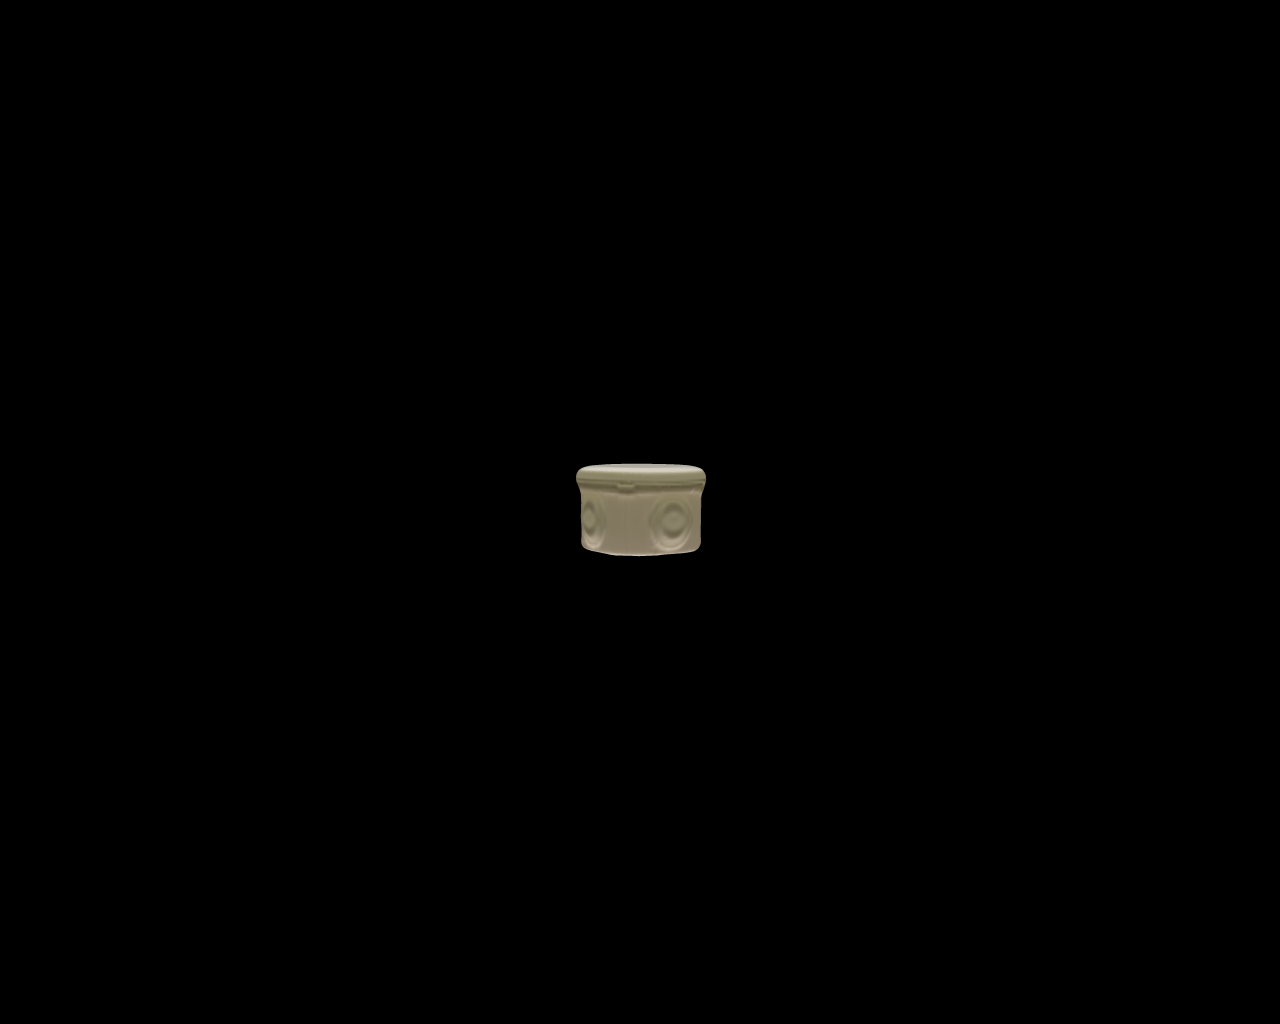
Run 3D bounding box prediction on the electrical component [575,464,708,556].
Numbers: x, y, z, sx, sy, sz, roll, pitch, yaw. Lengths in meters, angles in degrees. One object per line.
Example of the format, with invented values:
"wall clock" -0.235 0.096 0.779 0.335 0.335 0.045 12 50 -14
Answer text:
"electrical component" 0.001 -0.003 0.650 0.080 0.051 0.080 0 5 0
